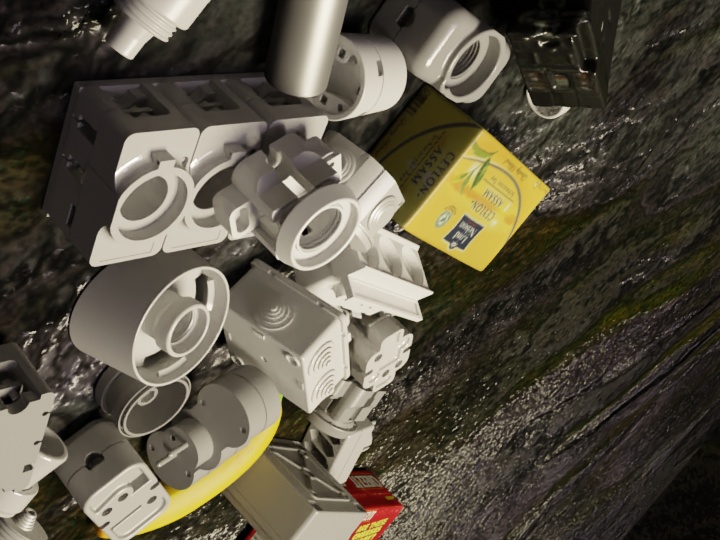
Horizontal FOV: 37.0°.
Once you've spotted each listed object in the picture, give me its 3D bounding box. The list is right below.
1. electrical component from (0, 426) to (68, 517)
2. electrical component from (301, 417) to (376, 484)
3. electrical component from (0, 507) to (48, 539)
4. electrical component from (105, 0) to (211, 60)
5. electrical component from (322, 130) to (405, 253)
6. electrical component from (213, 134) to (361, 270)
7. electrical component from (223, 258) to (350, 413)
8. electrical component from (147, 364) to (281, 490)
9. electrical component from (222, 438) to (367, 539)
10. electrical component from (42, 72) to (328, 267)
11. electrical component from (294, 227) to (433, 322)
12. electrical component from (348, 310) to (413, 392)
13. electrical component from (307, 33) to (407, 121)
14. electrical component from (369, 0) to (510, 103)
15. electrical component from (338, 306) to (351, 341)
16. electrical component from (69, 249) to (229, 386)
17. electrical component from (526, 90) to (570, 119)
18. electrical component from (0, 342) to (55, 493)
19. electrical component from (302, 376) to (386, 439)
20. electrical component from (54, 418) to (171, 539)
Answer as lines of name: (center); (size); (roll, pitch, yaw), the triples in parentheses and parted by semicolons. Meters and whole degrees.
electrical component: (-0.234, 0.134, 0.733); (0.055, 0.045, 0.045); (-49, 152, 7)
electrical component: (-0.014, 0.168, 1.077); (0.076, 0.047, 0.083); (-14, 139, -45)
electrical component: (-0.264, 0.207, 0.789); (0.081, 0.043, 0.043); (-51, 152, 9)
electrical component: (-0.105, -0.137, 0.550); (0.062, 0.043, 0.043); (-50, 152, 10)
electrical component: (-0.012, -0.054, 0.750); (0.051, 0.080, 0.080); (-48, 153, -8)
electrical component: (-0.036, -0.037, 0.625); (0.078, 0.057, 0.058); (-33, 150, -22)
electrical component: (-0.057, 0.052, 0.809); (0.048, 0.100, 0.099); (-47, 155, -27)
electrical component: (-0.125, 0.129, 0.821); (0.074, 0.052, 0.138); (-30, 171, -48)
electrical component: (-0.064, 0.209, 0.997); (0.056, 0.109, 0.109); (-52, 152, 7)
electrical component: (-0.099, -0.061, 0.639); (0.150, 0.062, 0.089); (-14, 139, -45)
electrical component: (0.000, 0.000, 0.847); (0.063, 0.078, 0.121); (-23, 160, 22)
electrical component: (0.007, 0.062, 0.953); (0.058, 0.057, 0.078); (-29, 148, -29)
electrical component: (-0.003, -0.126, 0.694); (0.047, 0.055, 0.055); (-17, 141, -49)
electrical component: (0.059, -0.154, 0.735); (0.053, 0.059, 0.095); (-53, 151, 14)
electrical component: (-0.037, 0.048, 0.889); (0.066, 0.048, 0.055); (-38, 159, -15)
electrical component: (-0.139, 0.028, 0.728); (0.099, 0.064, 0.099); (-41, 147, -35)
electrical component: (0.170, -0.154, 0.909); (0.046, 0.040, 0.040); (-31, 150, -38)
electrical component: (-0.233, 0.094, 0.668); (0.050, 0.056, 0.089); (-14, 139, -45)
electrical component: (-0.018, 0.118, 0.994); (0.057, 0.058, 0.078); (-57, 150, 14)
electrical component: (-0.189, 0.155, 0.808); (0.054, 0.059, 0.095); (-38, 151, -15)
